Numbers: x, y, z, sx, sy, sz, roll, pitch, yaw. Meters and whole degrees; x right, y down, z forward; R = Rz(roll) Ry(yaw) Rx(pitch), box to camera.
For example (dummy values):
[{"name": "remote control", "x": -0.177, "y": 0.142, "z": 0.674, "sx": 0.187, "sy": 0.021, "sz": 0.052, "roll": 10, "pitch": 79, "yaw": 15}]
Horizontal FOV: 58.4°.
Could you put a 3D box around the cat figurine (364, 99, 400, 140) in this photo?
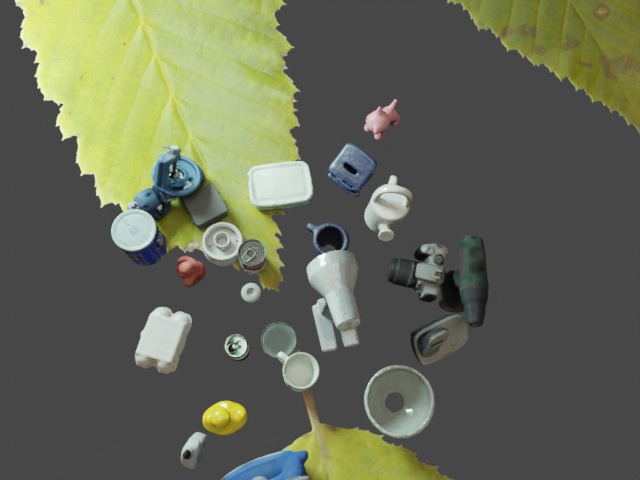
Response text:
[{"name": "cat figurine", "x": 0.169, "y": -0.332, "z": 1.558, "sx": 0.067, "sy": 0.118, "sz": 0.128, "roll": 41, "pitch": 74, "yaw": 8}]

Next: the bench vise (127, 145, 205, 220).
[{"name": "bench vise", "x": -0.374, "y": -0.137, "z": 1.400, "sx": 0.121, "sy": 0.219, "sz": 0.207, "roll": 31, "pitch": 73, "yaw": 5}]

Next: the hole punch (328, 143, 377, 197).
[{"name": "hole punch", "x": 0.086, "y": -0.186, "z": 1.521, "sx": 0.108, "sy": 0.091, "sz": 0.101, "roll": 38, "pitch": 74, "yaw": 7}]

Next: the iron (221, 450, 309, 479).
[{"name": "iron", "x": -0.138, "y": 0.547, "z": 1.253, "sx": 0.258, "sy": 0.141, "sz": 0.118, "roll": -14, "pitch": 75, "yaw": -9}]

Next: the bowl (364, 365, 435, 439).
[{"name": "bowl", "x": 0.183, "y": 0.385, "z": 1.364, "sx": 0.167, "sy": 0.075, "sz": 0.167, "roll": 1, "pitch": 73, "yaw": -4}]

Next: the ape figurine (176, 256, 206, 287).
[{"name": "ape figurine", "x": -0.323, "y": 0.074, "z": 1.407, "sx": 0.076, "sy": 0.092, "sz": 0.078, "roll": 2, "pitch": 73, "yaw": -4}]

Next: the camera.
[{"name": "camera", "x": 0.246, "y": 0.072, "z": 1.451, "sx": 0.137, "sy": 0.101, "sz": 0.143, "roll": 13, "pitch": 73, "yaw": -1}]

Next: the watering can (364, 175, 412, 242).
[{"name": "watering can", "x": 0.177, "y": -0.082, "z": 1.443, "sx": 0.101, "sy": 0.194, "sz": 0.173, "roll": -11, "pitch": 74, "yaw": -8}]

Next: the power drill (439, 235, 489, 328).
[{"name": "power drill", "x": 0.353, "y": 0.113, "z": 1.391, "sx": 0.075, "sy": 0.208, "sz": 0.230, "roll": 6, "pitch": 73, "yaw": -2}]

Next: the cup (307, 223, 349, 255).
[{"name": "cup", "x": 0.013, "y": 0.005, "z": 1.455, "sx": 0.117, "sy": 0.095, "sz": 0.092, "roll": 34, "pitch": 74, "yaw": 6}]

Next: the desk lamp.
[{"name": "desk lamp", "x": 0.042, "y": 0.146, "z": 1.352, "sx": 0.118, "sy": 0.213, "sz": 0.203, "roll": -12, "pitch": 74, "yaw": -8}]

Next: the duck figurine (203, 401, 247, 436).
[{"name": "duck figurine", "x": -0.221, "y": 0.410, "z": 1.317, "sx": 0.104, "sy": 0.086, "sz": 0.077, "roll": -4, "pitch": 73, "yaw": -6}]

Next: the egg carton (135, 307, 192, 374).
[{"name": "egg carton", "x": -0.373, "y": 0.238, "z": 1.365, "sx": 0.107, "sy": 0.069, "sz": 0.150, "roll": 15, "pitch": 73, "yaw": 0}]

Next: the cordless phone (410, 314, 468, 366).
[{"name": "cordless phone", "x": 0.297, "y": 0.228, "z": 1.364, "sx": 0.148, "sy": 0.185, "sz": 0.094, "roll": -27, "pitch": 77, "yaw": -12}]

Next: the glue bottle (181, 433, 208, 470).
[{"name": "glue bottle", "x": -0.280, "y": 0.463, "z": 1.250, "sx": 0.037, "sy": 0.173, "sz": 0.078, "roll": 17, "pitch": 72, "yaw": 1}]
